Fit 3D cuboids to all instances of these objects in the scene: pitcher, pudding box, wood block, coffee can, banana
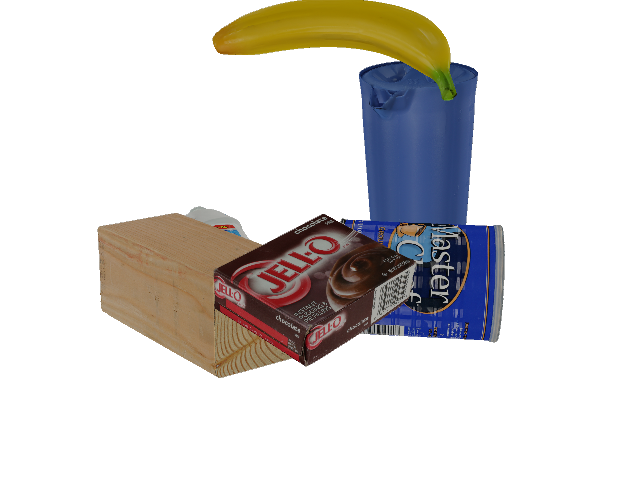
[{"bbox_3d":[0.120,-0.086,1.245,0.149,0.243,0.145,-5,23,-7],"label":"pitcher"},{"bbox_3d":[-0.004,0.031,0.735,0.090,0.039,0.113,29,39,33],"label":"pudding box"},{"bbox_3d":[-0.113,0.043,0.964,0.090,0.090,0.206,-11,19,-37],"label":"wood block"},{"bbox_3d":[0.086,0.035,0.937,0.140,0.103,0.103,3,0,5],"label":"coffee can"},{"bbox_3d":[0.017,-0.156,0.814,0.198,0.069,0.037,13,-40,18],"label":"banana"}]

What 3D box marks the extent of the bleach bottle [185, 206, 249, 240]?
[{"bbox_3d":[-0.121,0.025,1.188,0.102,0.068,0.251,-6,27,-16],"label":"bleach bottle"}]
